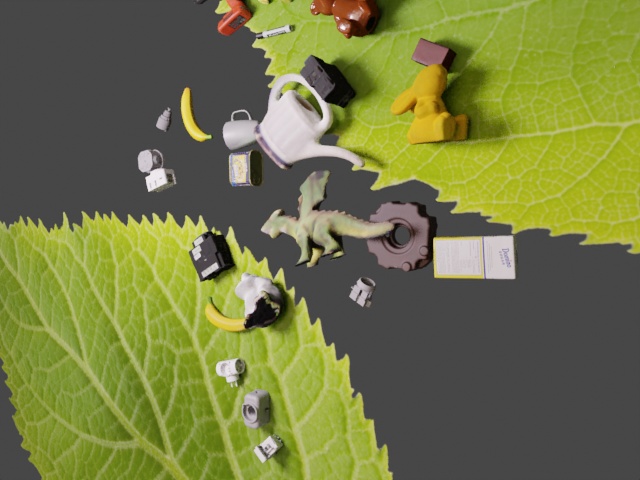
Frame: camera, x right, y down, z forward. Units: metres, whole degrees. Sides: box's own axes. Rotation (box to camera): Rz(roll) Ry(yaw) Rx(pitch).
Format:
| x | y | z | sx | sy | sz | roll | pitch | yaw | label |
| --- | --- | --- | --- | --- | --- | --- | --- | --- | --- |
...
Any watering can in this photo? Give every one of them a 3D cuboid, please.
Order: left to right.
| x | y | z | sx | sy | sz | roll | pitch | yaw | label |
| --- | --- | --- | --- | --- | --- | --- | --- | --- | --- |
| -0.043 | -0.268 | 1.336 | 0.221 | 0.104 | 0.352 | -42 | 69 | 27 | watering can |

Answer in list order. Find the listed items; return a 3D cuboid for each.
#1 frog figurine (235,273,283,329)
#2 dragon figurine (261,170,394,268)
| x | y | z | sx | sy | sz | roll | pitch | yaw | label |
| --- | --- | --- | --- | --- | --- | --- | --- | --- | --- |
| -0.174 | 0.165 | 1.448 | 0.162 | 0.123 | 0.135 | -131 | 48 | -61 | frog figurine |
| 0.004 | -0.066 | 1.309 | 0.406 | 0.122 | 0.246 | -24 | 70 | 36 | dragon figurine |
